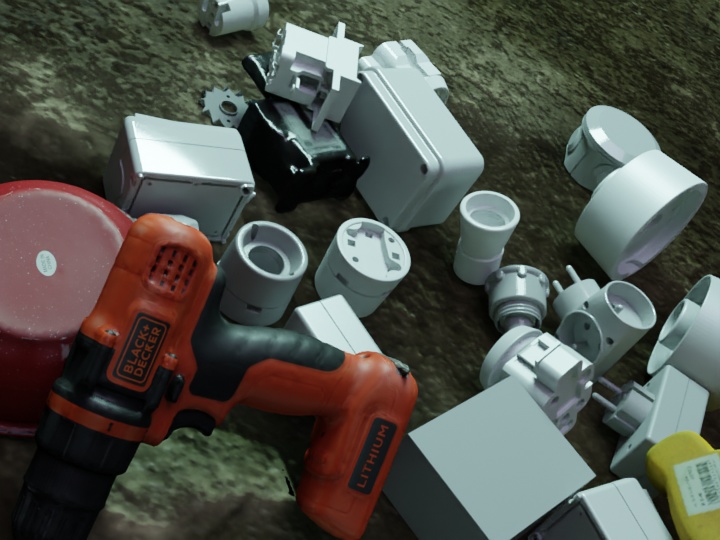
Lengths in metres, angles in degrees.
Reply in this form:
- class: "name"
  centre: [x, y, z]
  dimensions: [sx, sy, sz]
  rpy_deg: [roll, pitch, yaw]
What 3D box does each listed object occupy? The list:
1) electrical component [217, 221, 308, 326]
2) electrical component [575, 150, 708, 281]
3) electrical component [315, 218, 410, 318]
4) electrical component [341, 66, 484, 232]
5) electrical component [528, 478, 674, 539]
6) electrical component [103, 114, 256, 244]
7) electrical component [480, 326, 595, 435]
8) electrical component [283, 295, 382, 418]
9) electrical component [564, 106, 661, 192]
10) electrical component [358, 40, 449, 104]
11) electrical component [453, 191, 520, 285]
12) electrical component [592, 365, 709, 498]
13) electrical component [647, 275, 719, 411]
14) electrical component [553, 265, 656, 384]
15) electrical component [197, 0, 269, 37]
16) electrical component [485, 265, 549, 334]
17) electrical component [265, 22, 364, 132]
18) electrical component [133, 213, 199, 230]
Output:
- class: "electrical component"
  centre: [-0.065, 0.001, 0.702]
  dimensions: [0.055, 0.047, 0.055]
  rpy_deg: [17, 45, -18]
- class: "electrical component"
  centre: [0.226, -0.050, 0.891]
  dimensions: [0.108, 0.108, 0.060]
  rpy_deg: [-20, 58, -42]
- class: "electrical component"
  centre: [0.000, 0.000, 0.744]
  dimensions: [0.055, 0.047, 0.055]
  rpy_deg: [17, 45, -18]
- class: "electrical component"
  centre: [0.031, -0.094, 0.827]
  dimensions: [0.057, 0.078, 0.113]
  rpy_deg: [-10, 58, -41]
- class: "electrical component"
  centre: [0.163, 0.186, 0.665]
  dimensions: [0.061, 0.061, 0.096]
  rpy_deg: [-6, 56, -36]
- class: "electrical component"
  centre: [-0.116, -0.061, 0.717]
  dimensions: [0.096, 0.061, 0.061]
  rpy_deg: [3, 50, -30]
- class: "electrical component"
  centre: [0.120, 0.075, 0.736]
  dimensions: [0.058, 0.078, 0.057]
  rpy_deg: [-35, 54, -24]
- class: "electrical component"
  centre: [-0.032, 0.062, 0.669]
  dimensions: [0.077, 0.047, 0.065]
  rpy_deg: [-17, 62, -39]
- class: "electrical component"
  centre: [0.230, -0.107, 0.982]
  dimensions: [0.080, 0.051, 0.080]
  rpy_deg: [17, 45, -18]
- class: "electrical component"
  centre: [0.037, -0.152, 0.899]
  dimensions: [0.078, 0.058, 0.057]
  rpy_deg: [-18, 61, -46]
- class: "electrical component"
  centre: [0.092, -0.021, 0.806]
  dimensions: [0.044, 0.065, 0.044]
  rpy_deg: [4, 45, -4]
- class: "electrical component"
  centre: [0.201, 0.105, 0.773]
  dimensions: [0.076, 0.047, 0.083]
  rpy_deg: [35, 42, 0]
- class: "electrical component"
  centre: [0.267, 0.055, 0.824]
  dimensions: [0.064, 0.099, 0.099]
  rpy_deg: [31, 42, 5]
- class: "electrical component"
  centre: [0.168, 0.034, 0.796]
  dimensions: [0.044, 0.077, 0.079]
  rpy_deg: [-7, 56, -36]
- class: "electrical component"
  centre: [-0.105, -0.213, 0.882]
  dimensions: [0.046, 0.040, 0.040]
  rpy_deg: [-26, 68, -37]
- class: "electrical component"
  centre: [0.116, 0.031, 0.792]
  dimensions: [0.048, 0.048, 0.062]
  rpy_deg: [18, 51, -17]
- class: "electrical component"
  centre: [-0.035, -0.147, 0.790]
  dimensions: [0.064, 0.042, 0.081]
  rpy_deg: [19, 45, -15]
- class: "electrical component"
  centre: [-0.134, -0.015, 0.678]
  dimensions: [0.062, 0.043, 0.043]
  rpy_deg: [4, 50, -28]
